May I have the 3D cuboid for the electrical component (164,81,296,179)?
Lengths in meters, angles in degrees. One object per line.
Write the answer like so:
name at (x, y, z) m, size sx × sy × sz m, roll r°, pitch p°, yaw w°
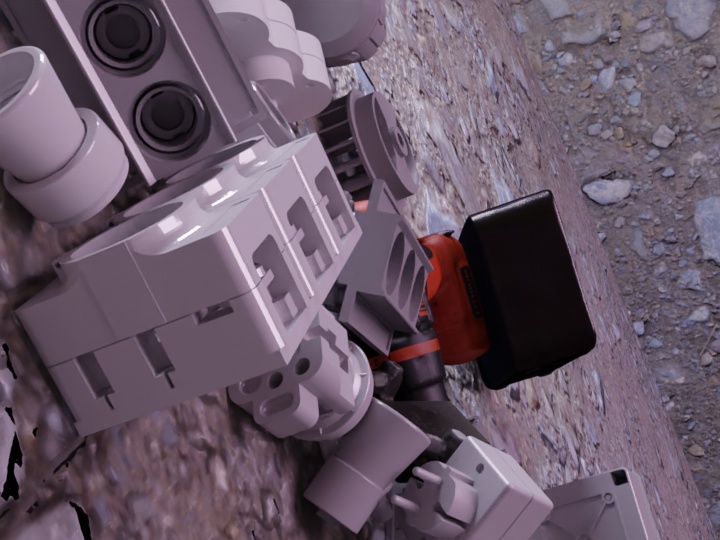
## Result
electrical component at (-0.070, -0.065, 0.571) m, size 0.099 × 0.064 × 0.099 m, roll 54°, pitch 7°, yaw -10°

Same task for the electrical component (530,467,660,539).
electrical component at (0.207, 0.242, 0.953) m, size 0.056 × 0.109 × 0.108 m, roll 35°, pitch 38°, yaw -57°

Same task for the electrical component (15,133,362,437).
electrical component at (-0.064, -0.005, 0.446) m, size 0.061 × 0.089 × 0.150 m, roll 65°, pitch 18°, yaw -14°

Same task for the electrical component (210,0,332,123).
electrical component at (-0.060, -0.120, 0.648) m, size 0.138 × 0.052 × 0.073 m, roll 34°, pitch 39°, yaw -62°

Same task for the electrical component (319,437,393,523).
electrical component at (0.002, 0.114, 0.605) m, size 0.035 × 0.035 × 0.061 m, roll -63°, pitch 133°, yaw -67°

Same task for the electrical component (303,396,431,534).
electrical component at (0.001, 0.103, 0.560) m, size 0.044 × 0.065 × 0.044 m, roll 35°, pitch -11°, yaw 8°

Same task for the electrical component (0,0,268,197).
electrical component at (-0.105, -0.105, 0.475) m, size 0.121 × 0.079 × 0.063 m, roll 63°, pitch -3°, yaw -20°

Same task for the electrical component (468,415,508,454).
electrical component at (0.081, 0.145, 0.794) m, size 0.063 × 0.042 × 0.081 m, roll 66°, pitch 17°, yaw -7°

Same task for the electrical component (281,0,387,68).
electrical component at (-0.020, -0.192, 0.806) m, size 0.051 × 0.080 × 0.080 m, roll 17°, pitch 55°, yaw -74°

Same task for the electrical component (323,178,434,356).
electrical component at (0.000, 0.000, 0.627) m, size 0.121 × 0.063 × 0.078 m, roll 49°, pitch 54°, yaw -73°

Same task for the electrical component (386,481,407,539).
electrical component at (0.065, 0.216, 0.635) m, size 0.105 × 0.060 × 0.186 m, roll 58°, pitch 21°, yaw -33°

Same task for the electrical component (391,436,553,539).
electrical component at (0.049, 0.125, 0.570) m, size 0.077 × 0.065 × 0.047 m, roll 30°, pitch 10°, yaw -35°

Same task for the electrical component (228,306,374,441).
electrical component at (-0.029, 0.052, 0.543) m, size 0.057 × 0.058 × 0.078 m, roll 46°, pitch 29°, yaw -47°

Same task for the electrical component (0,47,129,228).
electrical component at (-0.119, -0.049, 0.402) m, size 0.055 × 0.045 × 0.045 m, roll 54°, pitch 23°, yaw -42°
